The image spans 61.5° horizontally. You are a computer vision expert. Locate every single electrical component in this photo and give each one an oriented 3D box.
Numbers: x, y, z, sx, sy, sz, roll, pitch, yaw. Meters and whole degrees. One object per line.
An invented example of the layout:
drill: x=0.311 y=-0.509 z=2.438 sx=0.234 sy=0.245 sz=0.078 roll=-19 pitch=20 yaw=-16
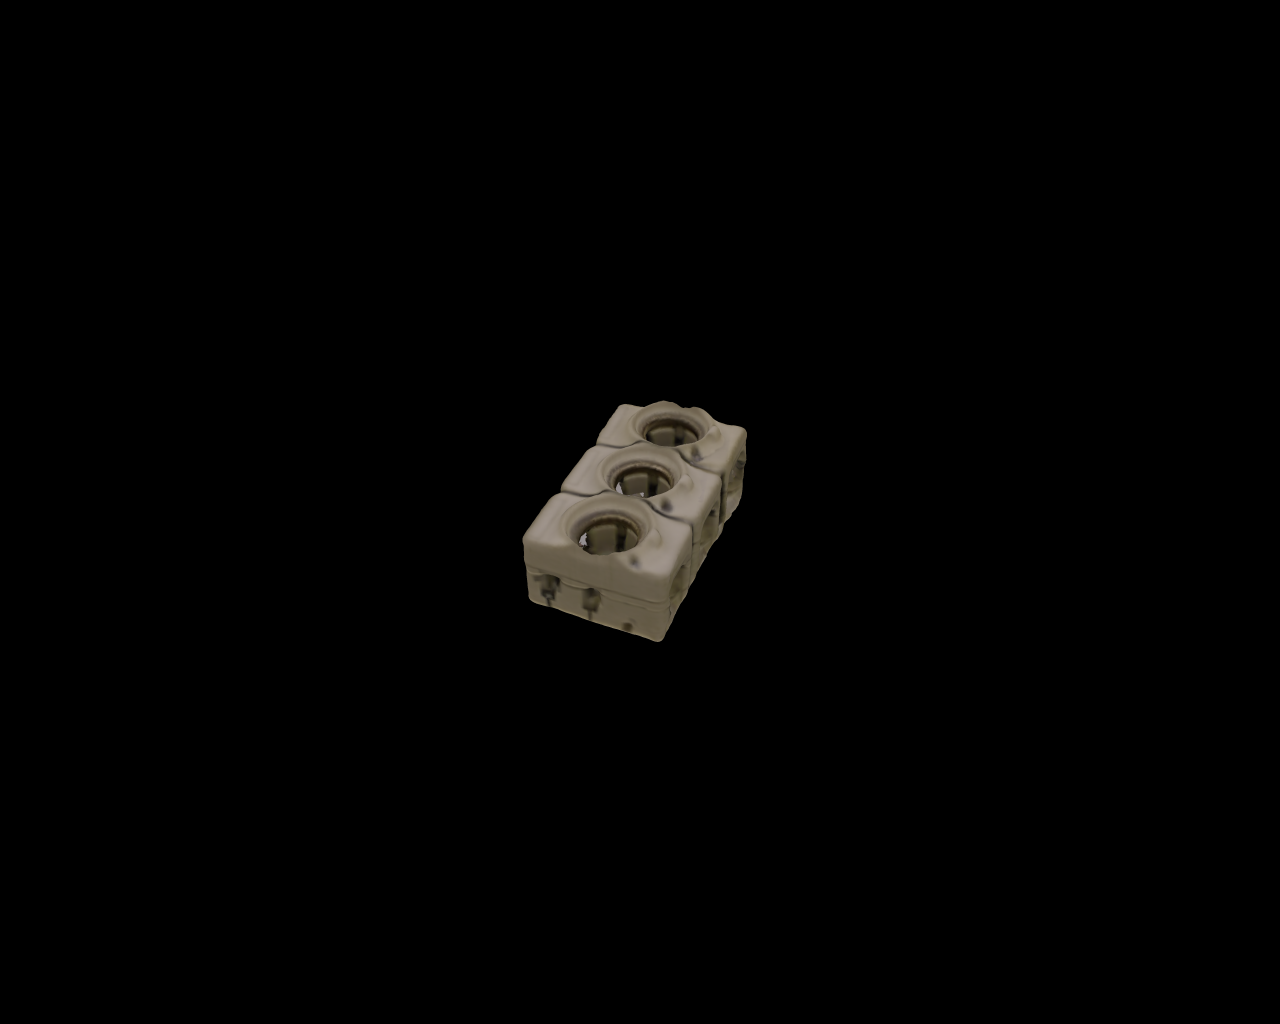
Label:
electrical component: x=0.001 y=-0.003 z=0.650 sx=0.089 sy=0.061 sz=0.150 roll=14 pitch=42 yaw=16
